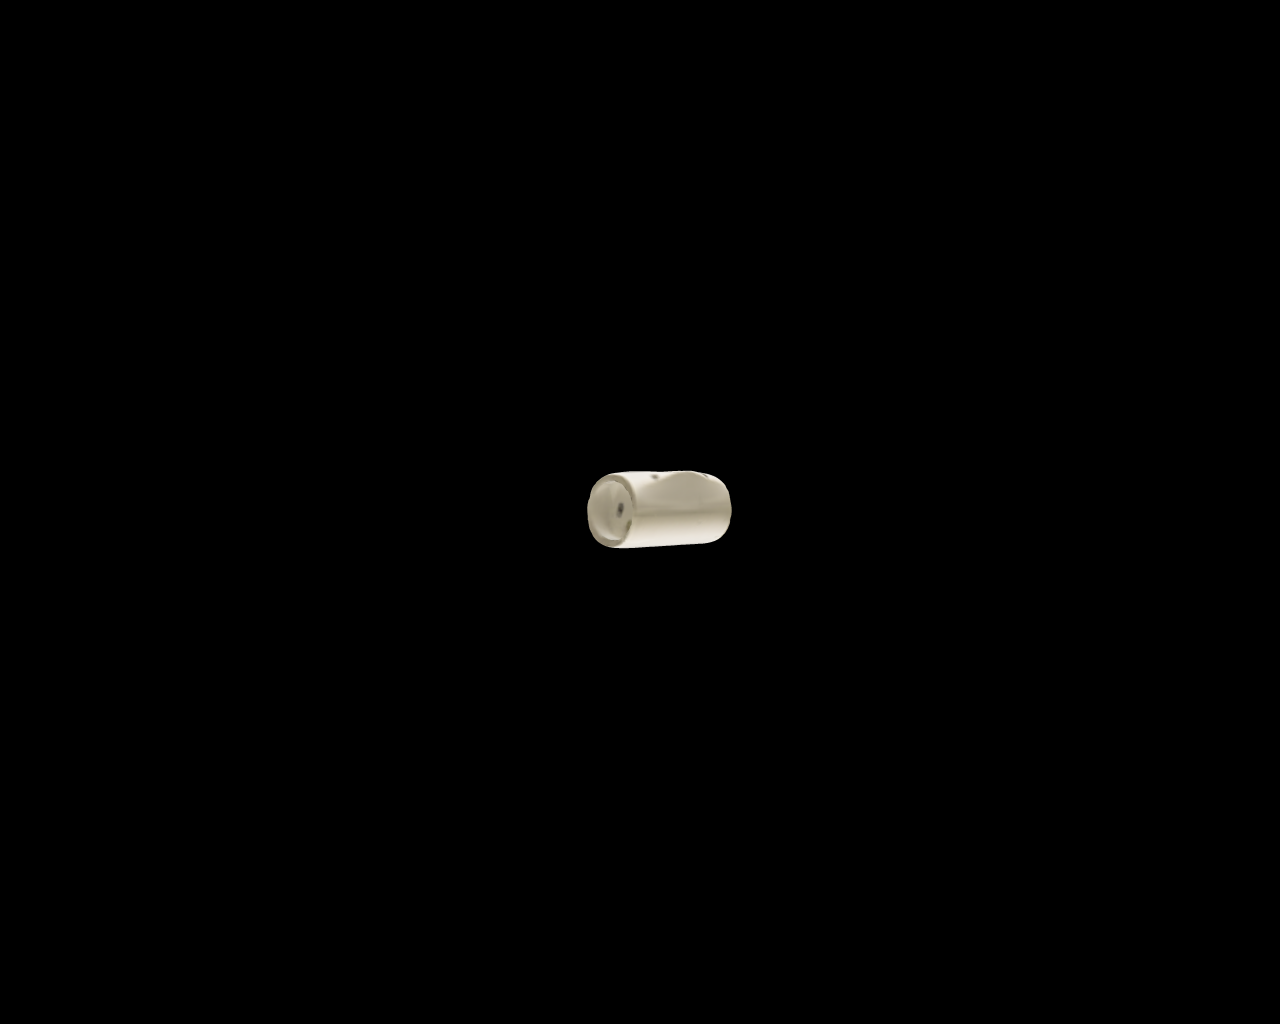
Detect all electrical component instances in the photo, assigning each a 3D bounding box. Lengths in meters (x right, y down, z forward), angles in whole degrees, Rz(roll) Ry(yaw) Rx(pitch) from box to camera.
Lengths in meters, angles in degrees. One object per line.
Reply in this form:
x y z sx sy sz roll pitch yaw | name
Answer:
0.001 -0.003 0.650 0.077 0.043 0.079 -2 3 -40 | electrical component
